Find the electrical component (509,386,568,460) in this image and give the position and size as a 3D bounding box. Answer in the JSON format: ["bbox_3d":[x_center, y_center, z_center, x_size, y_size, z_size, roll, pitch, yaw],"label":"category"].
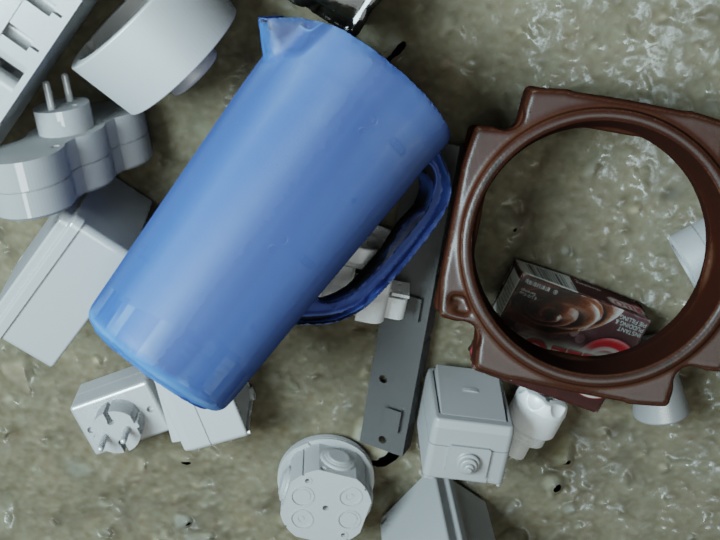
[{"bbox_3d":[0.136,0.122,0.860,0.043,0.043,0.062,20,113,-10],"label":"electrical component"}]

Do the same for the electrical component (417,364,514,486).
[{"bbox_3d":[0.081,0.120,0.828,0.062,0.096,0.061,7,113,-4],"label":"electrical component"}]

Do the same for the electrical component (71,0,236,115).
[{"bbox_3d":[-0.128,-0.149,0.702,0.108,0.108,0.060,-39,115,14],"label":"electrical component"}]

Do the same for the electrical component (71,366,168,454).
[{"bbox_3d":[-0.185,0.115,0.831,0.066,0.076,0.047,-20,113,7],"label":"electrical component"}]

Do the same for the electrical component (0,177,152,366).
[{"bbox_3d":[-0.203,-0.006,0.761,0.056,0.108,0.108,34,109,-18],"label":"electrical component"}]

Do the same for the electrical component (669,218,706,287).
[{"bbox_3d":[0.297,0.014,0.811,0.074,0.052,0.138,-30,111,11],"label":"electrical component"}]

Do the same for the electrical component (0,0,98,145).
[{"bbox_3d":[-0.229,-0.151,0.697,0.060,0.105,0.186,35,108,-15],"label":"electrical component"}]

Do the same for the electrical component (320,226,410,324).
[{"bbox_3d":[0.000,0.000,0.795,0.078,0.058,0.057,11,115,-2],"label":"electrical component"}]

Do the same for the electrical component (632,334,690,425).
[{"bbox_3d":[0.234,0.084,0.847,0.044,0.044,0.065,-10,109,3],"label":"electrical component"}]

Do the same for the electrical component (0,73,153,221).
[{"bbox_3d":[-0.194,-0.092,0.710,0.052,0.138,0.073,5,117,24],"label":"electrical component"}]

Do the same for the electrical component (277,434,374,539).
[{"bbox_3d":[-0.028,0.179,0.877,0.080,0.051,0.080,-1,114,-1],"label":"electrical component"}]

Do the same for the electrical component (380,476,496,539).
[{"bbox_3d":[0.063,0.226,0.866,0.057,0.113,0.078,36,108,-18],"label":"electrical component"}]

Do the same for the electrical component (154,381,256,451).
[{"bbox_3d":[-0.122,0.093,0.831,0.061,0.061,0.096,-16,113,6],"label":"electrical component"}]
